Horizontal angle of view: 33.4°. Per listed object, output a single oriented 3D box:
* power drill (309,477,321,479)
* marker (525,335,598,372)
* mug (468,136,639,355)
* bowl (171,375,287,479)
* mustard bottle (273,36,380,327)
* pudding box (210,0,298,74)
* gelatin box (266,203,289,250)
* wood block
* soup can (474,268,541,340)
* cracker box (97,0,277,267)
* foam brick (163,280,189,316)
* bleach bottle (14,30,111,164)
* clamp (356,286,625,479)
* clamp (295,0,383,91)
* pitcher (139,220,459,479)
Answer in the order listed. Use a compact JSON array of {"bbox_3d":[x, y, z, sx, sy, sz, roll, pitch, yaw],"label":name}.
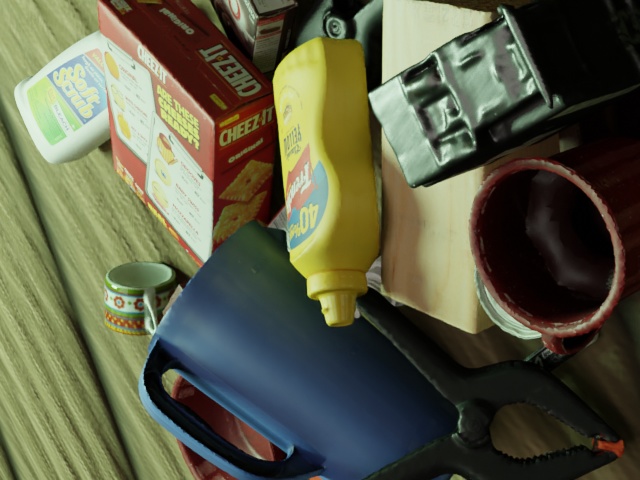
[{"bbox_3d":[0.038,0.222,0.918,0.185,0.057,0.187,-18,92,50],"label":"power drill"},{"bbox_3d":[0.153,0.091,0.759,0.020,0.020,0.121,57,139,15],"label":"marker"},{"bbox_3d":[0.138,0.004,0.555,0.093,0.081,0.117,20,121,43],"label":"mug"},{"bbox_3d":[-0.076,0.187,1.036,0.162,0.055,0.162,23,123,42],"label":"bowl"},{"bbox_3d":[0.006,-0.035,0.738,0.096,0.058,0.191,145,123,-62],"label":"mustard bottle"},{"bbox_3d":[-0.059,-0.198,0.833,0.113,0.039,0.090,62,164,16],"label":"pudding box"},{"bbox_3d":[-0.006,0.001,0.895,0.073,0.030,0.089,59,139,14],"label":"gelatin box"},{"bbox_3d":[0.100,-0.058,0.698,0.090,0.090,0.206,22,122,43],"label":"wood block"},{"bbox_3d":[0.153,0.014,0.660,0.069,0.102,0.068,24,124,41],"label":"soup can"},{"bbox_3d":[-0.110,-0.090,0.904,0.164,0.072,0.214,47,152,25],"label":"cracker box"},{"bbox_3d":[-0.096,0.062,0.988,0.051,0.078,0.053,54,138,16],"label":"foam brick"},{"bbox_3d":[-0.208,-0.161,1.033,0.251,0.067,0.102,-27,87,49],"label":"bleach bottle"},{"bbox_3d":[0.098,0.135,0.736,0.210,0.036,0.164,15,89,8],"label":"clamp"},{"bbox_3d":[0.016,-0.170,0.787,0.120,0.039,0.172,49,133,23],"label":"clamp"},{"bbox_3d":[-0.009,0.114,0.816,0.243,0.145,0.149,38,101,6],"label":"pitcher"}]
